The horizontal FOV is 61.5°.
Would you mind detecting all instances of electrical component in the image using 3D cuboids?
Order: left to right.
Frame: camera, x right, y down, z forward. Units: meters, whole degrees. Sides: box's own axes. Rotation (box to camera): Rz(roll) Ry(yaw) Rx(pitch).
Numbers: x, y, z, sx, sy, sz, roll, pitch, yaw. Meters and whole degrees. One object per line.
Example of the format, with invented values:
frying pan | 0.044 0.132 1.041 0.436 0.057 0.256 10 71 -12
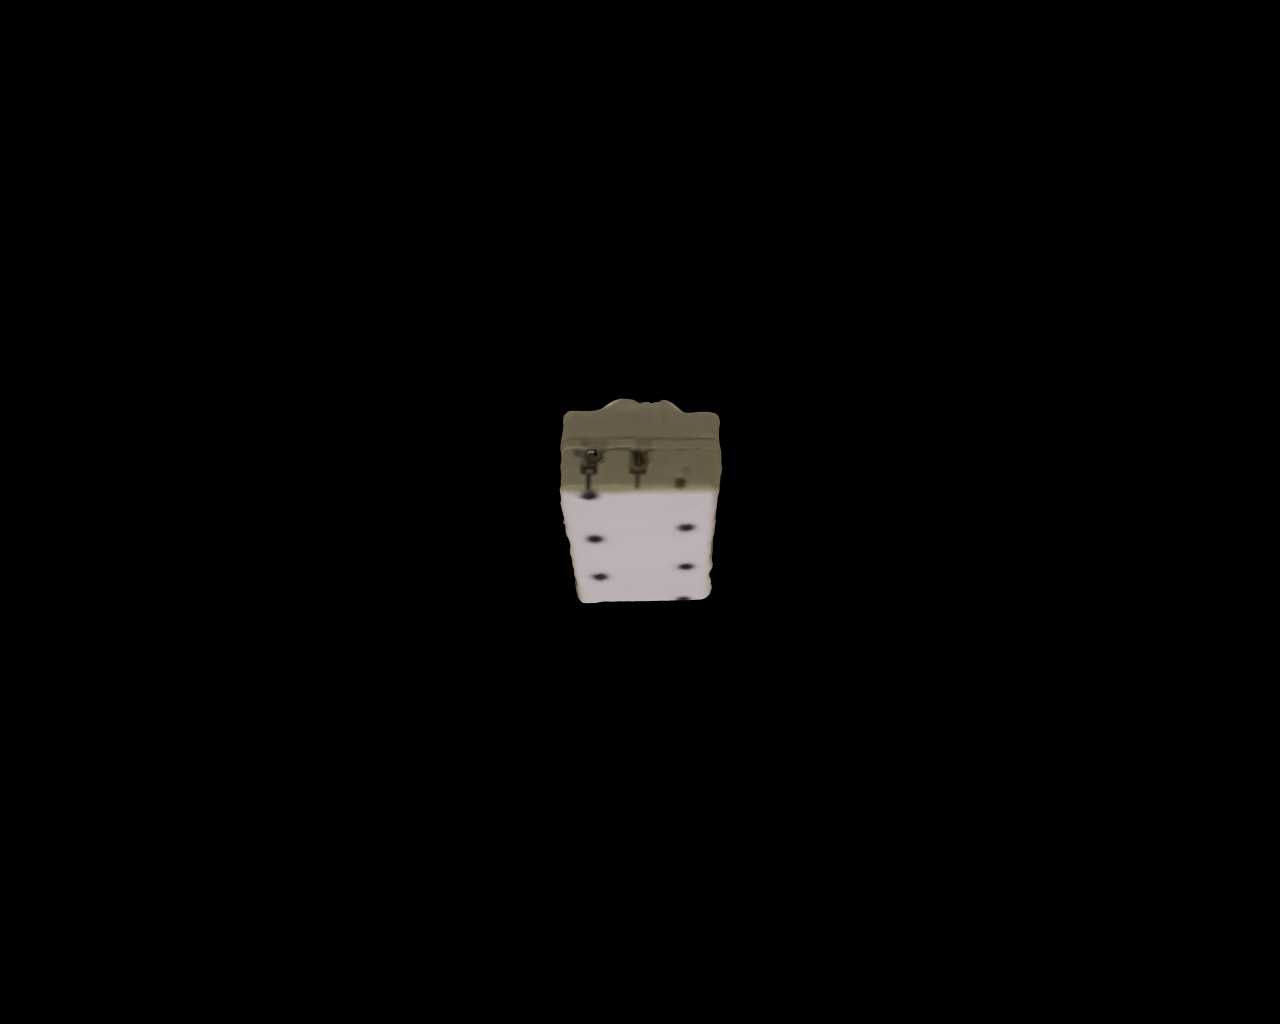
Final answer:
electrical component | 0.001 -0.003 0.650 0.089 0.062 0.150 0 -28 0
